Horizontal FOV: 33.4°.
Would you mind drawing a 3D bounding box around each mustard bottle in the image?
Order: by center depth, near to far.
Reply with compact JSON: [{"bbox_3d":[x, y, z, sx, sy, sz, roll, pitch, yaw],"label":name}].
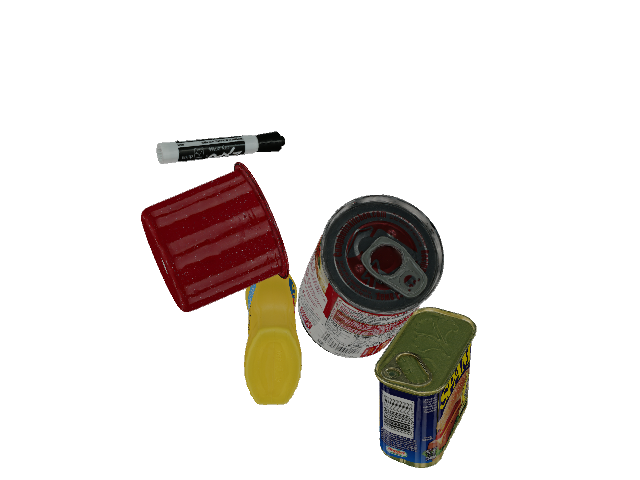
[{"bbox_3d":[-0.052,0.085,1.143,0.058,0.096,0.191,-1,28,-4],"label":"mustard bottle"}]

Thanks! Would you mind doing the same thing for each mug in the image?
[{"bbox_3d":[-0.083,-0.003,0.785,0.081,0.093,0.117,-23,25,-12],"label":"mug"}]

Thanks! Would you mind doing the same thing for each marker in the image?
[{"bbox_3d":[-0.089,-0.085,0.975,0.121,0.020,0.020,-9,3,-24],"label":"marker"}]

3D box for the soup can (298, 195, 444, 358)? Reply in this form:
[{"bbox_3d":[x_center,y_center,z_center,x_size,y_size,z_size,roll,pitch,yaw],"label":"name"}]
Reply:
[{"bbox_3d":[0.026,0.024,0.617,0.068,0.068,0.102,0,-20,-9],"label":"soup can"}]

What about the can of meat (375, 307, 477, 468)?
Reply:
[{"bbox_3d":[0.084,0.118,0.852,0.057,0.084,0.102,14,37,22],"label":"can of meat"}]
